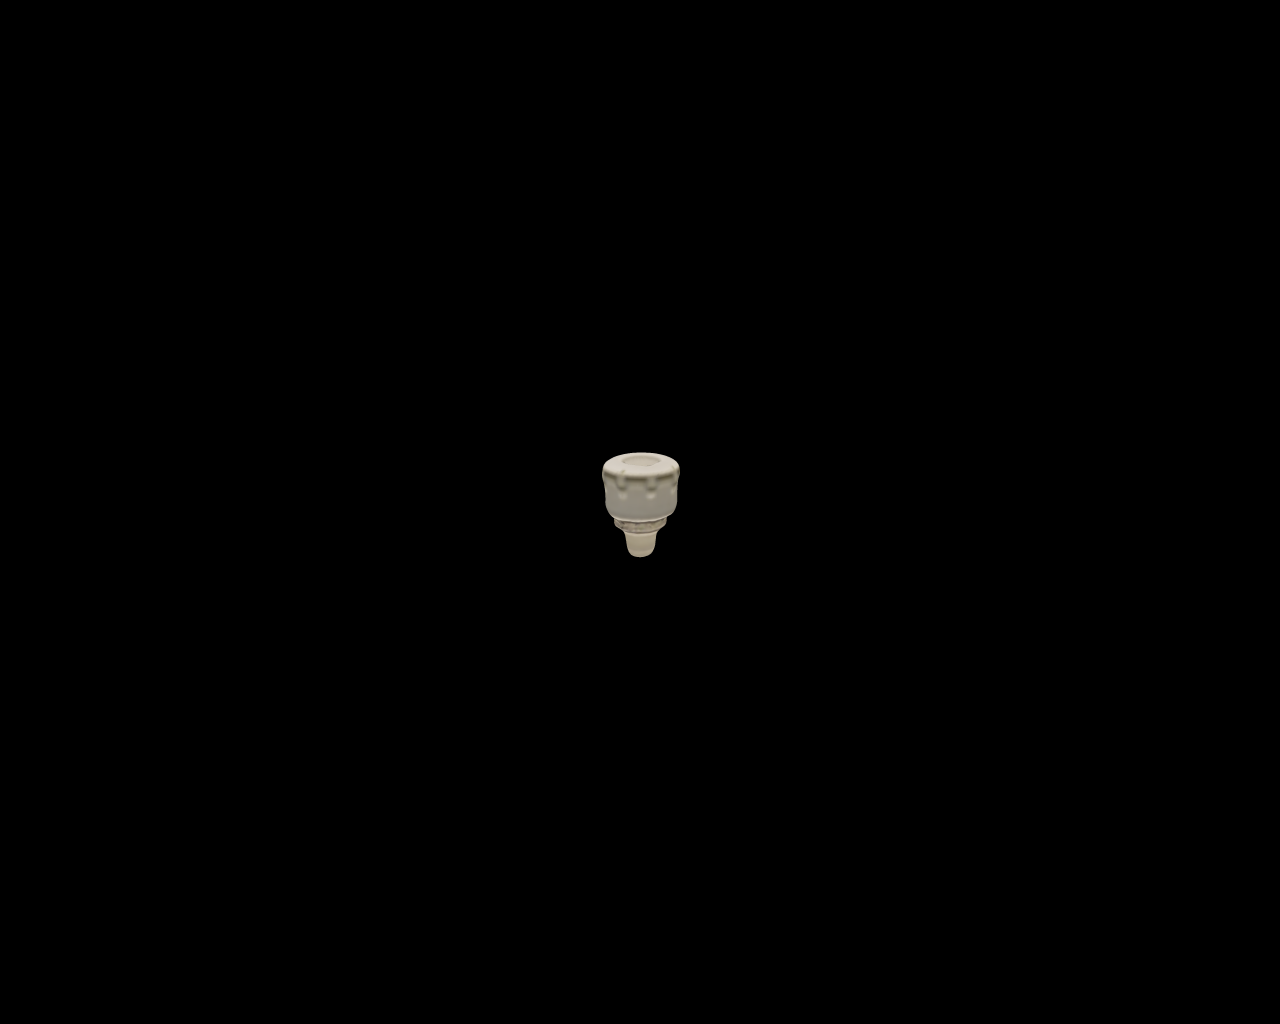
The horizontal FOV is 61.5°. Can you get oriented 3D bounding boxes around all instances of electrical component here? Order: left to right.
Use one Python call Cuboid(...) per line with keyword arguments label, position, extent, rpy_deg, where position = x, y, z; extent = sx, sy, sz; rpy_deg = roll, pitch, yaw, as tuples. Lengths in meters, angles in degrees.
Cuboid(label="electrical component", position=(0.001, -0.003, 0.650), extent=(0.048, 0.062, 0.048), rpy_deg=(0, 17, 0))
